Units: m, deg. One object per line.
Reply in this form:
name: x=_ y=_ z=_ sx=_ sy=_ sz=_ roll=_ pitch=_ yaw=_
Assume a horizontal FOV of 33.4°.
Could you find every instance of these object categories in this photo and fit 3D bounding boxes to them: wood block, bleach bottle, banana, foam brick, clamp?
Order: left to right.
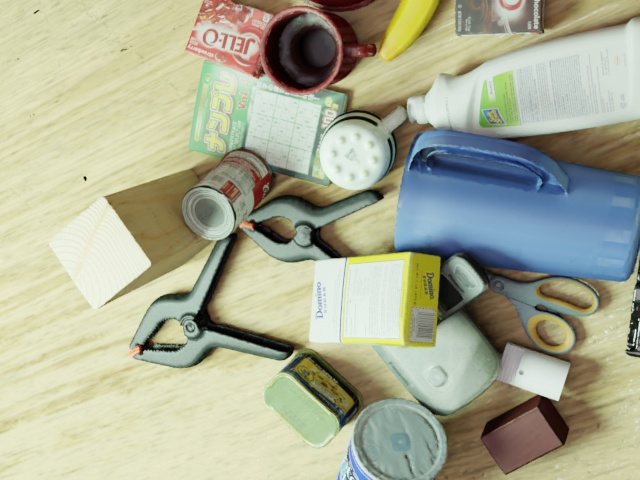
wood block: x=-0.194 y=-0.007 z=1.189 sx=0.091 sy=0.205 sz=0.090 roll=-36 pitch=88 yaw=23
clamp: x=-0.140 y=0.106 z=1.284 sx=0.210 sy=0.036 sz=0.164 roll=-32 pitch=90 yaw=25
clamp: x=-0.008 y=0.001 z=1.217 sx=0.172 sy=0.039 sz=0.120 roll=2 pitch=97 yaw=22
banana: x=0.102 y=-0.284 z=1.109 sx=0.069 sy=0.037 sz=0.198 roll=1 pitch=111 yaw=-8
foam brick: x=0.224 y=0.213 z=1.172 sx=0.078 sy=0.053 sz=0.051 roll=-34 pitch=89 yaw=23
bleach bottle: x=0.211 y=-0.158 z=1.093 sx=0.251 sy=0.068 sz=0.102 roll=-5 pitch=99 yaw=23

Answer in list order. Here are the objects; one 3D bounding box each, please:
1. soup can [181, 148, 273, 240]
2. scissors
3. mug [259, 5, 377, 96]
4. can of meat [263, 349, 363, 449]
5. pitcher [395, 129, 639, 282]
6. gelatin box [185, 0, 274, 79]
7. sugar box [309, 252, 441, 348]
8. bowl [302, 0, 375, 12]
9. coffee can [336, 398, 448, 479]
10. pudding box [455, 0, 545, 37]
soup can: x=-0.103 y=-0.052 z=1.195 sx=0.069 sy=0.102 sz=0.068 roll=11 pitch=122 yaw=18
scissors: x=0.202 y=0.068 z=1.169 sx=0.202 sy=0.016 sz=0.096 roll=8 pitch=104 yaw=18
mug: x=0.004 y=-0.204 z=1.144 sx=0.117 sy=0.081 sz=0.093 roll=1 pitch=102 yaw=19
can of meat: x=-0.009 y=0.184 z=1.231 sx=0.102 sy=0.083 sz=0.057 roll=42 pitch=110 yaw=6
pitcher: x=0.201 y=-0.034 z=1.082 sx=0.243 sy=0.149 sz=0.145 roll=9 pitch=101 yaw=14
gelatin box: x=-0.097 y=-0.230 z=1.195 sx=0.089 sy=0.030 sz=0.073 roll=23 pitch=98 yaw=14
sugar box: x=0.054 y=0.064 z=1.108 sx=0.177 sy=0.048 sz=0.093 roll=-7 pitch=77 yaw=60
bowl: x=0.006 y=-0.313 z=1.116 sx=0.162 sy=0.055 sz=0.162 roll=9 pitch=118 yaw=17
coffee can: x=0.075 y=0.251 z=1.172 sx=0.103 sy=0.102 sz=0.140 roll=28 pitch=146 yaw=12
pudding box: x=0.185 y=-0.266 z=1.091 sx=0.090 sy=0.039 sz=0.113 roll=2 pitch=102 yaw=19
